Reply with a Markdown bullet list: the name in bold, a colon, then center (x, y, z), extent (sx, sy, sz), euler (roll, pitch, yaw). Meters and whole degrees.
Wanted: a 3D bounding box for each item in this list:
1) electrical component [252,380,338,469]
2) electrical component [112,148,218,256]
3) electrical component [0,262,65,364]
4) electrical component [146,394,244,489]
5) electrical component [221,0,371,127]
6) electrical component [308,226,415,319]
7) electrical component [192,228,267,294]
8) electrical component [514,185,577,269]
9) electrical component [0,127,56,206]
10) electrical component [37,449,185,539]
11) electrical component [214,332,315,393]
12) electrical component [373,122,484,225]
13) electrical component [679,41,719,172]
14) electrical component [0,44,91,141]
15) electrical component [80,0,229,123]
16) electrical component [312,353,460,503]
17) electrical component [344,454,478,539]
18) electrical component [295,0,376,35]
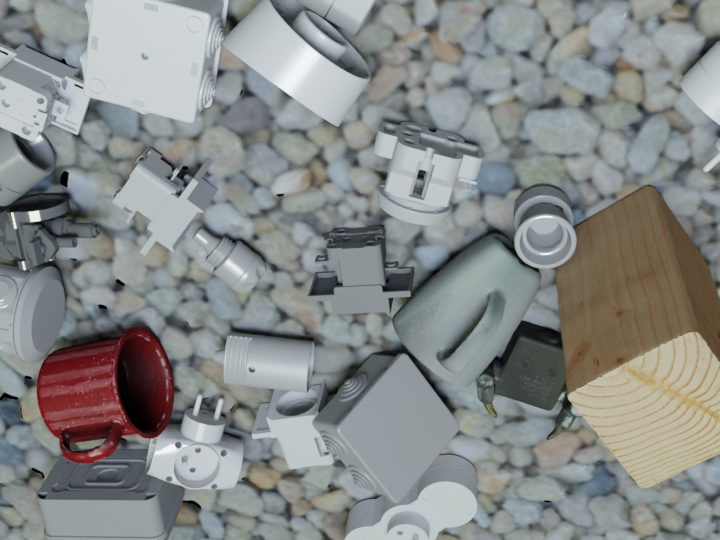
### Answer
- **electrical component**: center (-0.047, 0.135, 0.925), extent (0.081, 0.042, 0.063), euler (-8, 119, 12)
- **electrical component**: center (-0.152, -0.056, 0.830), extent (0.064, 0.042, 0.081), euler (36, 117, -11)
- **electrical component**: center (-0.277, 0.033, 0.876), extent (0.051, 0.080, 0.080), euler (9, 120, 8)
- **electrical component**: center (-0.140, 0.147, 0.939), extent (0.077, 0.044, 0.079), euler (13, 101, -16)
- **electrical component**: center (-0.043, -0.142, 0.739), extent (0.099, 0.099, 0.064), euler (37, 111, -13)
- **electrical component**: center (0.000, 0.000, 0.843), extent (0.081, 0.042, 0.063), euler (-3, 117, 8)
- **electrical component**: center (-0.106, -0.010, 0.855), extent (0.061, 0.035, 0.035), euler (40, 117, -12)
- **electrical component**: center (0.137, -0.033, 0.799), extent (0.045, 0.055, 0.045), euler (3, 120, 6)
- **electrical component**: center (-0.267, -0.084, 0.823), extent (0.047, 0.055, 0.055), euler (-29, 112, 17)
- **electrical component**: center (-0.222, 0.206, 0.967), extent (0.113, 0.078, 0.057), euler (-1, 116, 8)
- **electrical component**: center (-0.081, 0.076, 0.895), extent (0.081, 0.043, 0.043), euler (6, 120, 4)
- **electrical component**: center (0.045, -0.069, 0.789), extent (0.078, 0.058, 0.057), euler (15, 117, -1)
- **electrical component**: center (0.275, -0.089, 0.751), extent (0.138, 0.052, 0.073), euler (35, 118, -13)
- **electrical component**: center (-0.243, -0.129, 0.788), extent (0.081, 0.063, 0.042), euler (23, 121, -7)
- **electrical component**: center (-0.147, -0.159, 0.767), extent (0.100, 0.048, 0.099), euler (14, 120, 0)
- **electrical component**: center (0.020, 0.127, 0.883), extent (0.099, 0.099, 0.048), euler (53, 154, -21)
- **electrical component**: center (0.043, 0.225, 0.945), extent (0.138, 0.073, 0.052), euler (-36, 109, 23)
- **electrical component**: center (-0.004, -0.215, 0.715), extent (0.059, 0.053, 0.095), euler (29, 119, -9)
